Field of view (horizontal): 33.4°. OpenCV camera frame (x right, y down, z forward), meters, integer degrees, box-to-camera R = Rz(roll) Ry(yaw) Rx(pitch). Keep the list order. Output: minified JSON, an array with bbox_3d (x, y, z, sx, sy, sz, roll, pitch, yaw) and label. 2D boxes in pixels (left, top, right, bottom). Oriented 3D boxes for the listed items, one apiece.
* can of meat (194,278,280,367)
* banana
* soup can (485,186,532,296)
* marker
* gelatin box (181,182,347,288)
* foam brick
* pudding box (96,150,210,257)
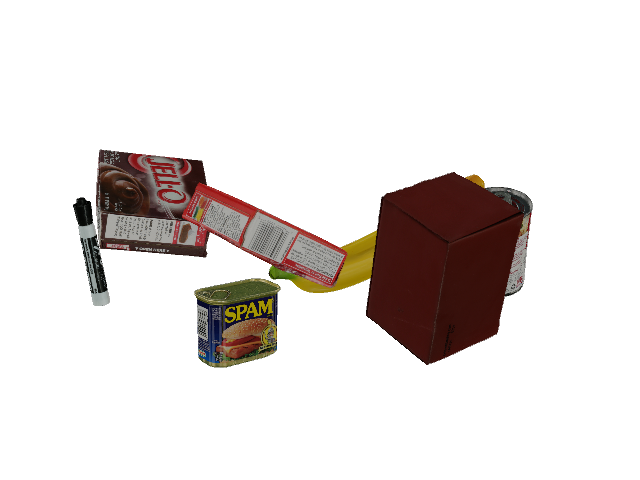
[{"bbox_3d":[-0.098,0.098,1.268,0.101,0.084,0.058,-10,18,-37],"label":"can of meat"},{"bbox_3d":[0.056,0.003,0.923,0.198,0.037,0.069,-26,-16,9],"label":"banana"},{"bbox_3d":[0.193,0.002,1.160,0.068,0.102,0.068,-1,34,1],"label":"soup can"},{"bbox_3d":[-0.245,0.012,1.142,0.020,0.121,0.020,-6,20,2],"label":"marker"},{"bbox_3d":[-0.037,-0.003,0.712,0.089,0.030,0.073,26,0,-41],"label":"gelatin box"},{"bbox_3d":[0.062,0.013,0.545,0.052,0.078,0.051,-19,41,-33],"label":"foam brick"},{"bbox_3d":[-0.139,-0.032,0.884,0.090,0.039,0.113,4,32,-15],"label":"pudding box"}]
